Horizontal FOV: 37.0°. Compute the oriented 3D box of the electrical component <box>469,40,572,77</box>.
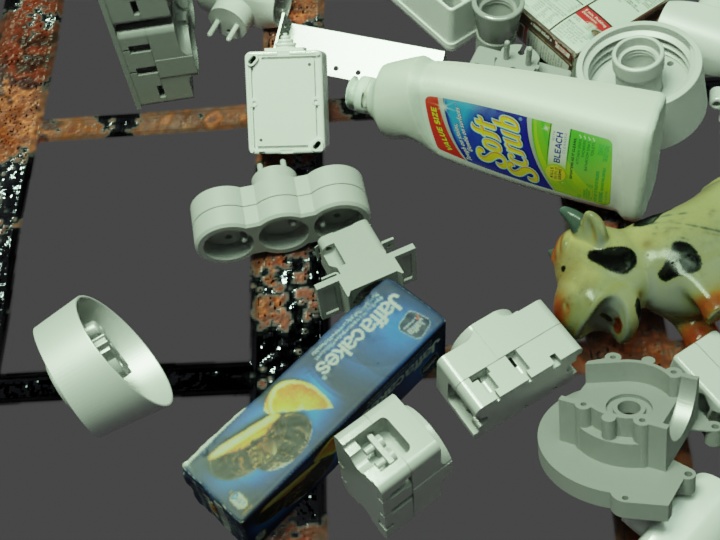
[{"bbox_3d":[0.128,-0.159,0.886,0.083,0.075,0.047,19,61,15],"label":"electrical component"}]

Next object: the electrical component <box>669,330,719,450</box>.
[{"bbox_3d":[0.263,0.075,0.744,0.077,0.047,0.065,-30,60,-15],"label":"electrical component"}]

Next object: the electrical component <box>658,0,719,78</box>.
[{"bbox_3d":[0.301,-0.210,0.925,0.077,0.043,0.079,24,62,18],"label":"electrical component"}]

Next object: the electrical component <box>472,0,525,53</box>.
[{"bbox_3d":[0.117,-0.207,0.923,0.044,0.065,0.044,-2,58,3],"label":"electrical component"}]

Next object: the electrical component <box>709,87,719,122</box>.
[{"bbox_3d":[0.316,-0.122,0.867,0.066,0.048,0.055,8,51,9],"label":"electrical component"}]

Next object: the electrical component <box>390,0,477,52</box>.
[{"bbox_3d":[0.089,-0.267,0.969,0.109,0.056,0.108,-34,61,-16],"label":"electrical component"}]

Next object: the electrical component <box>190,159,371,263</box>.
[{"bbox_3d":[-0.065,-0.057,0.849,0.138,0.052,0.073,-11,57,-2],"label":"electrical component"}]

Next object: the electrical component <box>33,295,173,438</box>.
[{"bbox_3d":[-0.182,0.066,0.755,0.064,0.099,0.099,-31,60,-7],"label":"electrical component"}]

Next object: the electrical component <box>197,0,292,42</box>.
[{"bbox_3d":[-0.112,-0.237,0.972,0.077,0.043,0.079,16,61,14],"label":"electrical component"}]

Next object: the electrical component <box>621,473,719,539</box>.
[{"bbox_3d":[0.197,0.161,0.695,0.077,0.044,0.079,-41,63,-20],"label":"electrical component"}]

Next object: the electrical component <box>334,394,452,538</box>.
[{"bbox_3d":[0.023,0.127,0.703,0.056,0.089,0.050,-34,61,-17],"label":"electrical component"}]

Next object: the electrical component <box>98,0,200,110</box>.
[{"bbox_3d":[-0.179,-0.238,0.893,0.060,0.186,0.105,-9,57,-1],"label":"electrical component"}]

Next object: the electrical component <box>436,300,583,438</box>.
[{"bbox_3d":[0.102,0.066,0.759,0.089,0.050,0.055,-29,61,-14],"label":"electrical component"}]

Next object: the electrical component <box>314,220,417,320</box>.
[{"bbox_3d":[0.000,0.000,0.815,0.081,0.042,0.063,-23,55,-11],"label":"electrical component"}]

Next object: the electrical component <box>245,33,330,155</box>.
[{"bbox_3d":[-0.058,-0.144,0.879,0.062,0.061,0.096,-1,100,4],"label":"electrical component"}]

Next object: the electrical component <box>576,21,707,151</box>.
[{"bbox_3d":[0.227,-0.155,0.875,0.108,0.060,0.108,-8,54,11],"label":"electrical component"}]
